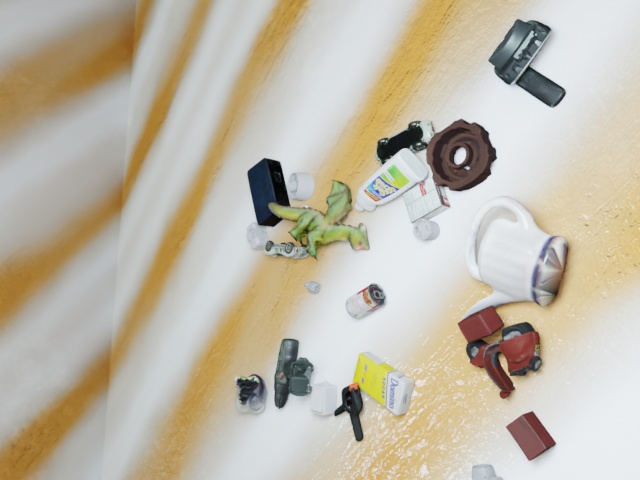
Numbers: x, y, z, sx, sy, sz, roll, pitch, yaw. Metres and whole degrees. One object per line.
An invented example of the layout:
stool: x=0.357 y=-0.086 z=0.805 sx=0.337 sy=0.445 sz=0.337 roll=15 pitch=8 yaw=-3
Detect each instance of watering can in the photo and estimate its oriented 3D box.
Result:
watering can: x=0.413 y=0.079 z=1.131 sx=0.226 sy=0.104 sz=0.343 roll=24 pitch=117 yaw=46

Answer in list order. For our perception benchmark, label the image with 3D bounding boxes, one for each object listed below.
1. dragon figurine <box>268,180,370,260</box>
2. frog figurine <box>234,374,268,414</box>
dragon figurine: x=0.005 y=-0.081 z=1.617 sx=0.242 sy=0.120 sz=0.417 roll=-46 pitch=54 yaw=4
frog figurine: x=-0.241 y=0.552 z=1.811 sx=0.139 sy=0.124 sz=0.155 roll=40 pitch=151 yaw=35
